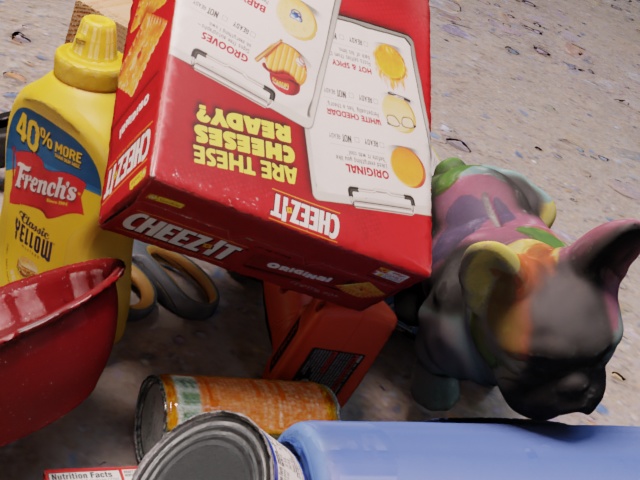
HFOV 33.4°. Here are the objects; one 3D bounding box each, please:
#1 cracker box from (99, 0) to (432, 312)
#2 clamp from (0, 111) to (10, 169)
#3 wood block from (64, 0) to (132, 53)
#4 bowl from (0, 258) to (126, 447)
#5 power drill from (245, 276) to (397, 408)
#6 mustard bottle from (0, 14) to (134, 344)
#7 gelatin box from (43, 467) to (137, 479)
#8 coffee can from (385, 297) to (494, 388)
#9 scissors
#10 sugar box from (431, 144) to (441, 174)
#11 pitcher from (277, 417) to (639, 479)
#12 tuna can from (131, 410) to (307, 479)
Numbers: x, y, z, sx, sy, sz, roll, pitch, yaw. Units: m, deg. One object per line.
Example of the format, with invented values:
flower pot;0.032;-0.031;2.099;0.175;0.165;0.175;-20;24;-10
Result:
cracker box;-0.022;-0.085;0.583;0.164;0.072;0.213;19;58;-28
clamp;-0.191;-0.084;0.779;0.120;0.039;0.171;2;27;41
wood block;-0.133;-0.171;0.953;0.090;0.091;0.205;30;29;12
bowl;-0.164;0.064;0.529;0.162;0.055;0.162;-18;11;4
power drill;-0.004;0.001;0.682;0.057;0.185;0.187;10;41;-21
mustard bottle;-0.140;-0.035;0.611;0.096;0.192;0.058;32;31;28
gelatin box;-0.092;0.150;0.511;0.073;0.030;0.089;3;35;-29
coffee can;0.089;0.027;0.766;0.140;0.103;0.102;30;30;13
scissors;-0.156;-0.003;0.735;0.202;0.016;0.096;35;31;22
sugar box;0.064;-0.062;0.859;0.176;0.048;0.093;56;23;-17
pitcher;0.091;0.149;0.551;0.242;0.149;0.145;8;69;-19
tuna can;-0.047;0.121;0.469;0.033;0.086;0.086;45;12;-39
